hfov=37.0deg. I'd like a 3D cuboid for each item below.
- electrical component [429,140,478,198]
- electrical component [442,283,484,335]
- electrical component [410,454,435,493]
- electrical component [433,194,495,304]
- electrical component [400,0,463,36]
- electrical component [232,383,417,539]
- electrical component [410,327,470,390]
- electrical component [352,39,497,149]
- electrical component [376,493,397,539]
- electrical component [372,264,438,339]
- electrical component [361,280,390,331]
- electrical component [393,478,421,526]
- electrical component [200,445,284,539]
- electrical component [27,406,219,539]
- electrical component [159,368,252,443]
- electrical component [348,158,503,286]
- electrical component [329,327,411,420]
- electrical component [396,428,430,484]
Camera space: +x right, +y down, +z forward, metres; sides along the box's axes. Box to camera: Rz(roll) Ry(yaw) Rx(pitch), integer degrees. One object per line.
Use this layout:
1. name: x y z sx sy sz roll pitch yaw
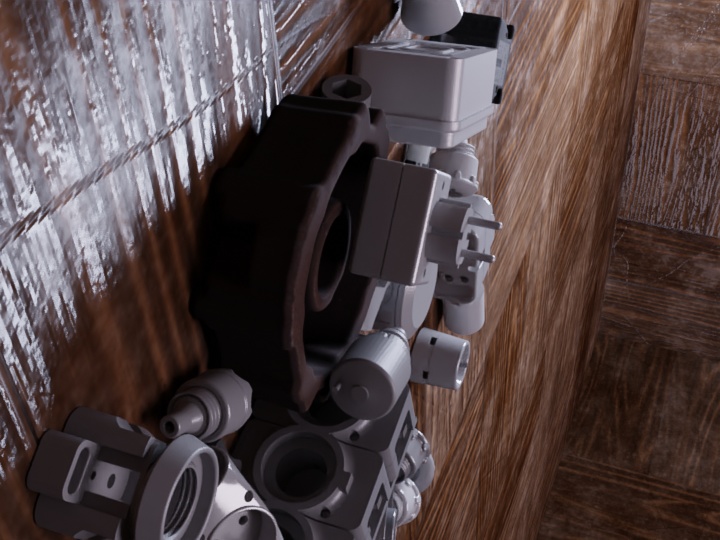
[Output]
1. electrical component: 0.082 -0.096 0.935 0.048 0.048 0.062 39 58 -72
2. electrical component: 0.106 0.026 1.102 0.081 0.043 0.043 81 27 -50
3. electrical component: 0.052 0.191 1.053 0.062 0.048 0.048 1 101 -79
4. electrical component: 0.091 -0.024 1.001 0.059 0.054 0.095 -61 157 -43
5. electrical component: 0.047 -0.196 0.742 0.055 0.045 0.045 74 33 -57
6. electrical component: -0.032 0.131 0.653 0.061 0.089 0.150 77 30 -55
7. electrical component: 0.079 0.088 1.054 0.055 0.047 0.055 13 90 -73
8. electrical component: 0.044 -0.122 0.731 0.113 0.078 0.057 -37 134 -65
9. electrical component: -0.002 0.218 0.903 0.099 0.064 0.099 4 90 -84
10. electrical component: 0.025 0.009 0.815 0.080 0.051 0.080 13 90 -73
11. electrical component: 0.000 0.000 0.739 0.079 0.043 0.077 11 92 -74
12. electrical component: 0.024 0.215 0.983 0.062 0.048 0.048 -7 110 -65
13. electrical component: -0.085 0.144 0.556 0.079 0.044 0.077 -38 123 -21
14. electrical component: -0.098 0.095 0.467 0.078 0.057 0.058 56 49 -68
15. electrical component: -0.081 0.072 0.546 0.061 0.035 0.035 -20 122 -67
16. electrical component: 0.041 -0.023 0.607 0.047 0.077 0.065 -4 107 -76
17. electrical component: 0.011 0.056 0.635 0.078 0.040 0.040 -51 149 -60
18. electrical component: 0.032 0.173 0.975 0.062 0.048 0.048 -49 148 -44
